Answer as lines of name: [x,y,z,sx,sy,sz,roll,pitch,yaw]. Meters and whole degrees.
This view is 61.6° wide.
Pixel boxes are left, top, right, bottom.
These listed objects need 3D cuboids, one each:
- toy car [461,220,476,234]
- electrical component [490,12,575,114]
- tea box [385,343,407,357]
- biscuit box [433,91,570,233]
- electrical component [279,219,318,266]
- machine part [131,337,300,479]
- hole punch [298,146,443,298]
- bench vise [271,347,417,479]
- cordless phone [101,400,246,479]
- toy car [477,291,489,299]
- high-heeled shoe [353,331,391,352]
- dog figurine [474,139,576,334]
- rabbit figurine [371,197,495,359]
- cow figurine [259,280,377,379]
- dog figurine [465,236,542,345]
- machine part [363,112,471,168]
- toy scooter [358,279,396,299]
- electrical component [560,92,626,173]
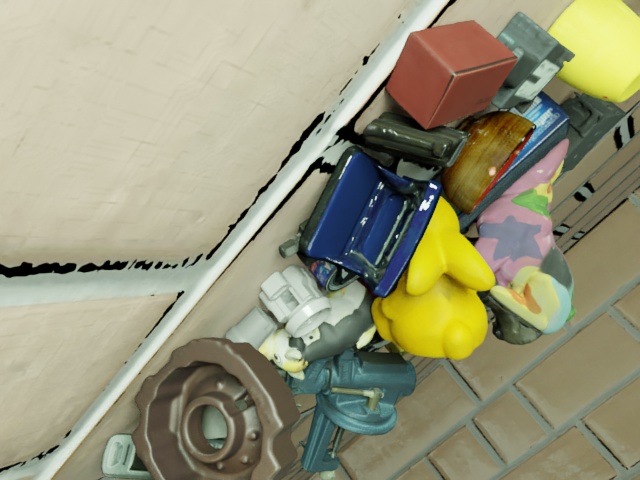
toy car: [0.263,-0.048,0.828,0.089,0.053,0.202,-46,158,25]
electrical component: [0.172,-0.155,0.478,0.119,0.048,0.074,-12,145,-49]
tea box: [0.173,0.121,0.946,0.170,0.098,0.068,-35,159,-15]
biscuit box: [0.201,-0.085,0.643,0.202,0.059,0.062,-43,157,11]
electrical component: [-0.001,-0.002,0.534,0.094,0.021,0.063,-31,157,-24]
machine part: [-0.105,0.188,0.544,0.179,0.179,0.056,-45,161,13]
hole punch: [0.058,-0.011,0.485,0.115,0.092,0.142,14,100,-64]
bench vise: [0.018,0.237,0.747,0.223,0.129,0.240,3,112,-33]
cordless phone: [-0.154,0.223,0.641,0.184,0.146,0.088,4,146,-1]
toy car: [0.255,0.015,0.781,0.201,0.056,0.073,-54,156,8]
high-heeled shoe: [0.059,0.157,0.866,0.249,0.086,0.145,-13,150,-40]
dog figurine: [0.270,-0.014,0.682,0.219,0.192,0.108,-57,155,3]
rabbit figurine: [0.113,0.032,0.568,0.122,0.173,0.162,-6,-177,4]
cow figurine: [-0.002,0.113,0.645,0.167,0.098,0.068,-36,152,-20]
dog figurine: [0.276,0.087,0.883,0.172,0.190,0.121,-5,-178,1]
machine part: [0.091,-0.085,0.465,0.139,0.084,0.039,-14,115,-63]
toy scooter: [0.108,0.053,0.743,0.135,0.075,0.183,-49,154,18]
electrical component: [0.374,-0.157,0.785,0.134,0.058,0.115,-16,151,-43]
